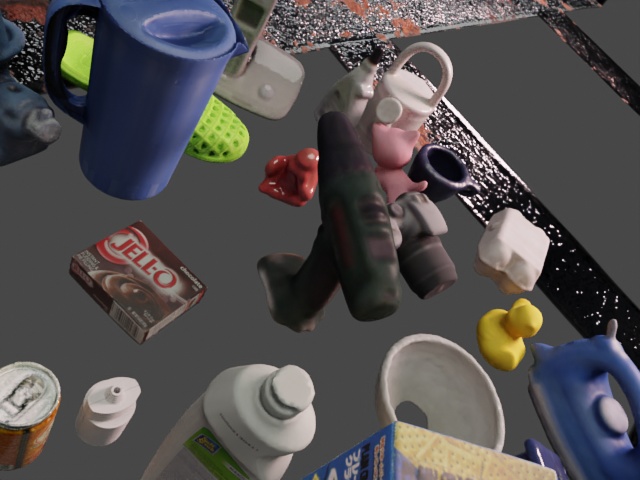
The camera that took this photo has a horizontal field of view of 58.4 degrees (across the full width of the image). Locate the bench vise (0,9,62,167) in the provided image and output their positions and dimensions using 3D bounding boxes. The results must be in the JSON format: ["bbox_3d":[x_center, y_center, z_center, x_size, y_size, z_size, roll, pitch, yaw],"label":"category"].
[{"bbox_3d":[-0.332,-0.200,0.582,0.207,0.219,0.121,31,45,-8],"label":"bench vise"}]

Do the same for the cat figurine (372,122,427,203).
[{"bbox_3d":[0.116,-0.114,0.874,0.067,0.117,0.127,-14,65,-39],"label":"cat figurine"}]

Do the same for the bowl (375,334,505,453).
[{"bbox_3d":[0.126,0.199,0.664,0.168,0.074,0.167,17,49,-20],"label":"bowl"}]

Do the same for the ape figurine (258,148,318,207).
[{"bbox_3d":[-0.031,-0.091,0.780,0.076,0.092,0.077,-16,65,-39],"label":"ape figurine"}]

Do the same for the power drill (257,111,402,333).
[{"bbox_3d":[0.006,0.002,0.647,0.076,0.208,0.229,-2,57,-33],"label":"power drill"}]

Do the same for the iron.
[{"bbox_3d":[0.385,0.238,0.751,0.119,0.141,0.258,4,54,-30],"label":"iron"}]

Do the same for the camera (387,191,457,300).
[{"bbox_3d":[0.126,0.010,0.794,0.144,0.100,0.136,-12,63,-38],"label":"camera"}]

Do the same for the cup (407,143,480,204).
[{"bbox_3d":[0.184,-0.085,0.910,0.118,0.094,0.092,28,46,-11],"label":"cup"}]

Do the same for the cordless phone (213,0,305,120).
[{"bbox_3d":[-0.080,-0.277,0.828,0.148,0.184,0.094,23,47,-16],"label":"cordless phone"}]

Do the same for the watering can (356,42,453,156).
[{"bbox_3d":[0.135,-0.224,0.917,0.101,0.193,0.173,25,46,-14],"label":"watering can"}]

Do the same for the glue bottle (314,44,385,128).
[{"bbox_3d":[0.052,-0.229,0.883,0.037,0.173,0.078,-6,60,-35],"label":"glue bottle"}]

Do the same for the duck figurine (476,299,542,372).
[{"bbox_3d":[0.274,0.128,0.806,0.077,0.086,0.105,32,45,-7],"label":"duck figurine"}]

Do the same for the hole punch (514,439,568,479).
[{"bbox_3d":[0.259,0.293,0.663,0.101,0.091,0.108,15,49,-22],"label":"hole punch"}]

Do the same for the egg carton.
[{"bbox_3d":[0.310,0.016,0.929,0.107,0.069,0.150,38,45,-1],"label":"egg carton"}]
